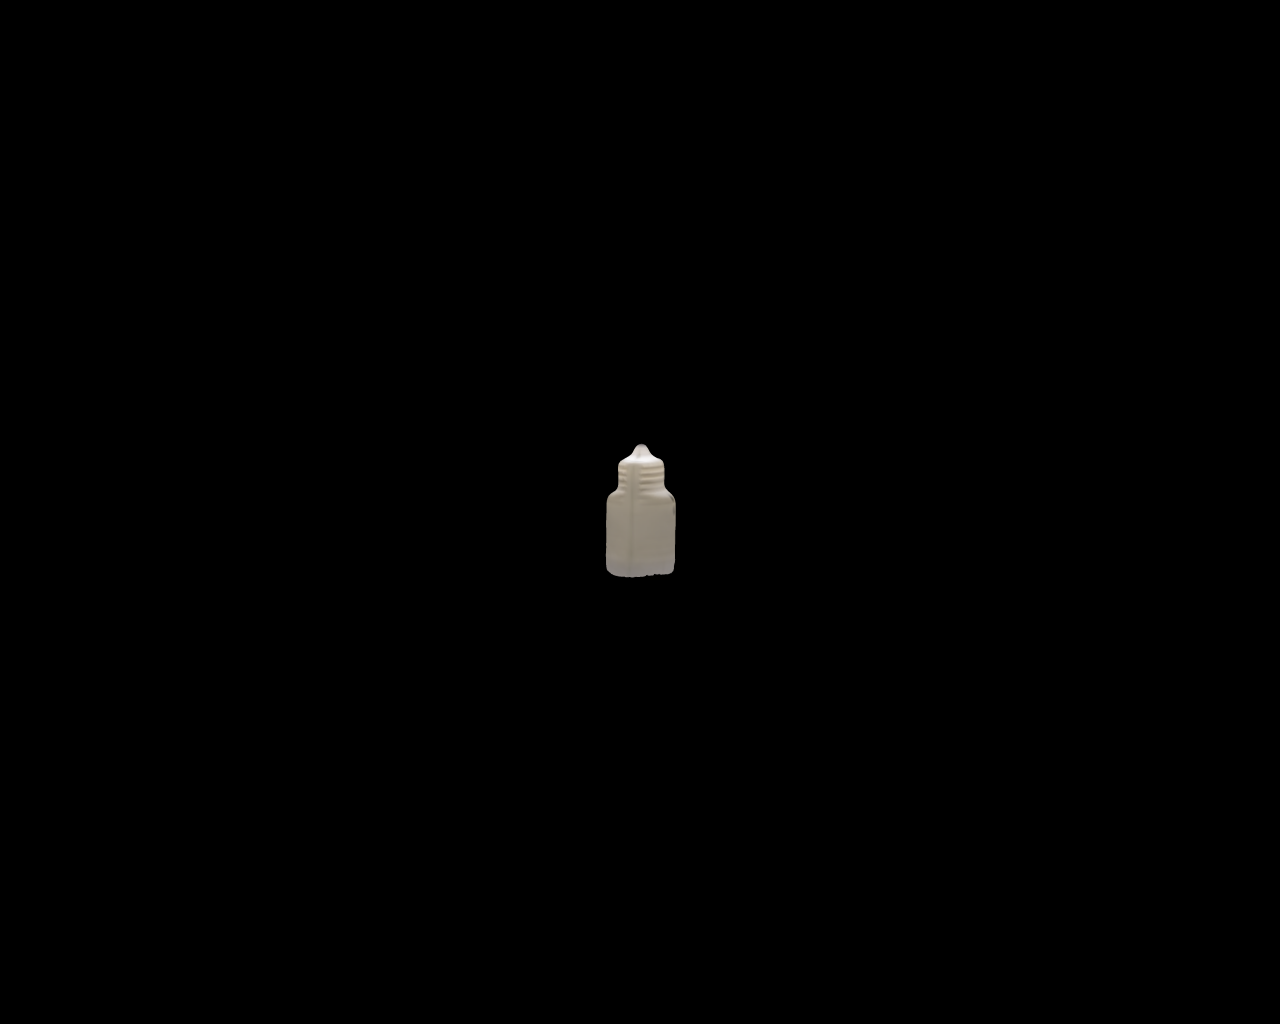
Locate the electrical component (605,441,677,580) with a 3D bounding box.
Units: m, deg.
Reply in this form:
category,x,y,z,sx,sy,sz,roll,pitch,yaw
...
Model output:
category,x,y,z,sx,sy,sz,roll,pitch,yaw
electrical component,0.001,-0.003,0.650,0.043,0.080,0.043,0,7,0
